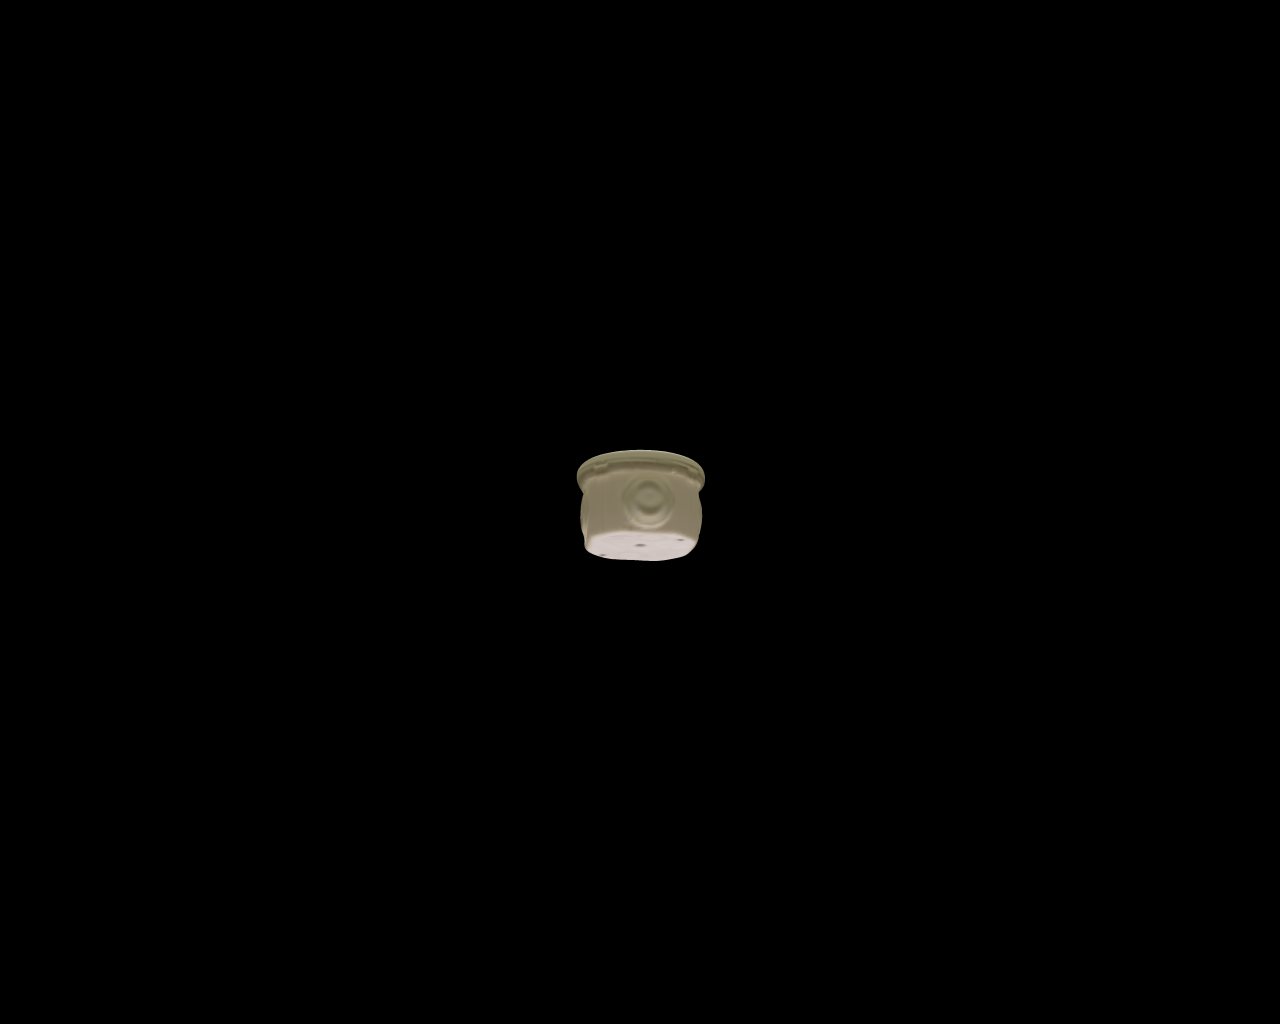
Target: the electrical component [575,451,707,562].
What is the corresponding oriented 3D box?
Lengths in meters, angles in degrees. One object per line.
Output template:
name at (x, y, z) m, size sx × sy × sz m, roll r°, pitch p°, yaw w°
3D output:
electrical component at (0.001, -0.003, 0.650) m, size 0.080 × 0.051 × 0.080 m, roll 0°, pitch -18°, yaw 0°
